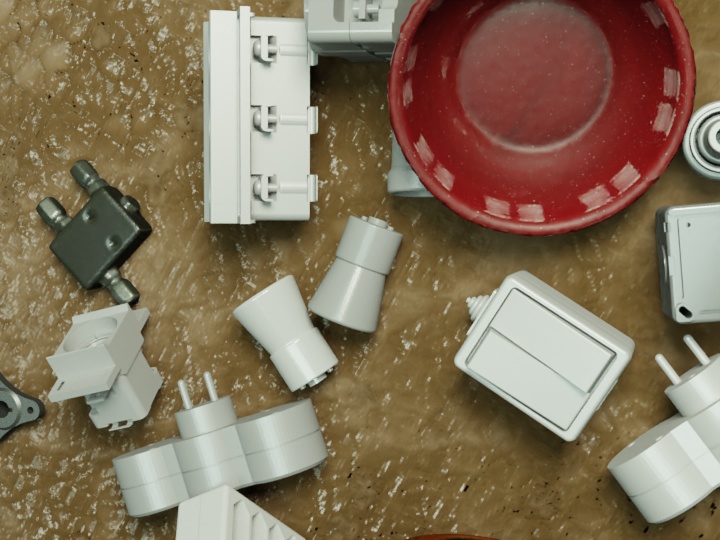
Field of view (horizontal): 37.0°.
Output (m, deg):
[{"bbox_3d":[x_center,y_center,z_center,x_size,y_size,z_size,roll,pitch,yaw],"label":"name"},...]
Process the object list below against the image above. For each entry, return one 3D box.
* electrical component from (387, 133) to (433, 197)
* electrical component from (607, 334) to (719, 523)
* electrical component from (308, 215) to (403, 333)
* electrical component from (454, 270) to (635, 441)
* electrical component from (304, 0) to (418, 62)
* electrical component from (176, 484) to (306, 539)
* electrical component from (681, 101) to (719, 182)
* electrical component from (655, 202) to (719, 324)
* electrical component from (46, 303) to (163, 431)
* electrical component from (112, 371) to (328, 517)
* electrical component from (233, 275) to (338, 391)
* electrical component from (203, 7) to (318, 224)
[{"bbox_3d":[0.036,-0.068,0.635,0.040,0.040,0.046,0,88,17],"label":"electrical component"},{"bbox_3d":[0.193,0.071,0.589,0.138,0.052,0.073,-38,83,15],"label":"electrical component"},{"bbox_3d":[0.000,0.000,0.649,0.044,0.044,0.065,22,95,14],"label":"electrical component"},{"bbox_3d":[0.099,0.044,0.611,0.096,0.061,0.061,34,102,12],"label":"electrical component"},{"bbox_3d":[0.003,-0.148,0.613,0.056,0.089,0.050,3,94,16],"label":"electrical component"},{"bbox_3d":[-0.087,0.180,0.660,0.076,0.083,0.047,-25,42,22],"label":"electrical component"},{"bbox_3d":[0.195,-0.069,0.575,0.043,0.062,0.043,1,94,17],"label":"electrical component"},{"bbox_3d":[0.211,-0.007,0.578,0.096,0.061,0.061,-5,92,9],"label":"electrical component"},{"bbox_3d":[-0.159,0.063,0.683,0.042,0.081,0.063,-14,118,18],"label":"electrical component"},{"bbox_3d":[-0.094,0.101,0.676,0.138,0.052,0.073,-18,88,17],"label":"electrical component"},{"bbox_3d":[-0.043,0.042,0.664,0.044,0.044,0.065,-33,89,16],"label":"electrical component"},{"bbox_3d":[-0.060,-0.089,0.645,0.063,0.079,0.121,-1,94,-13],"label":"electrical component"}]
